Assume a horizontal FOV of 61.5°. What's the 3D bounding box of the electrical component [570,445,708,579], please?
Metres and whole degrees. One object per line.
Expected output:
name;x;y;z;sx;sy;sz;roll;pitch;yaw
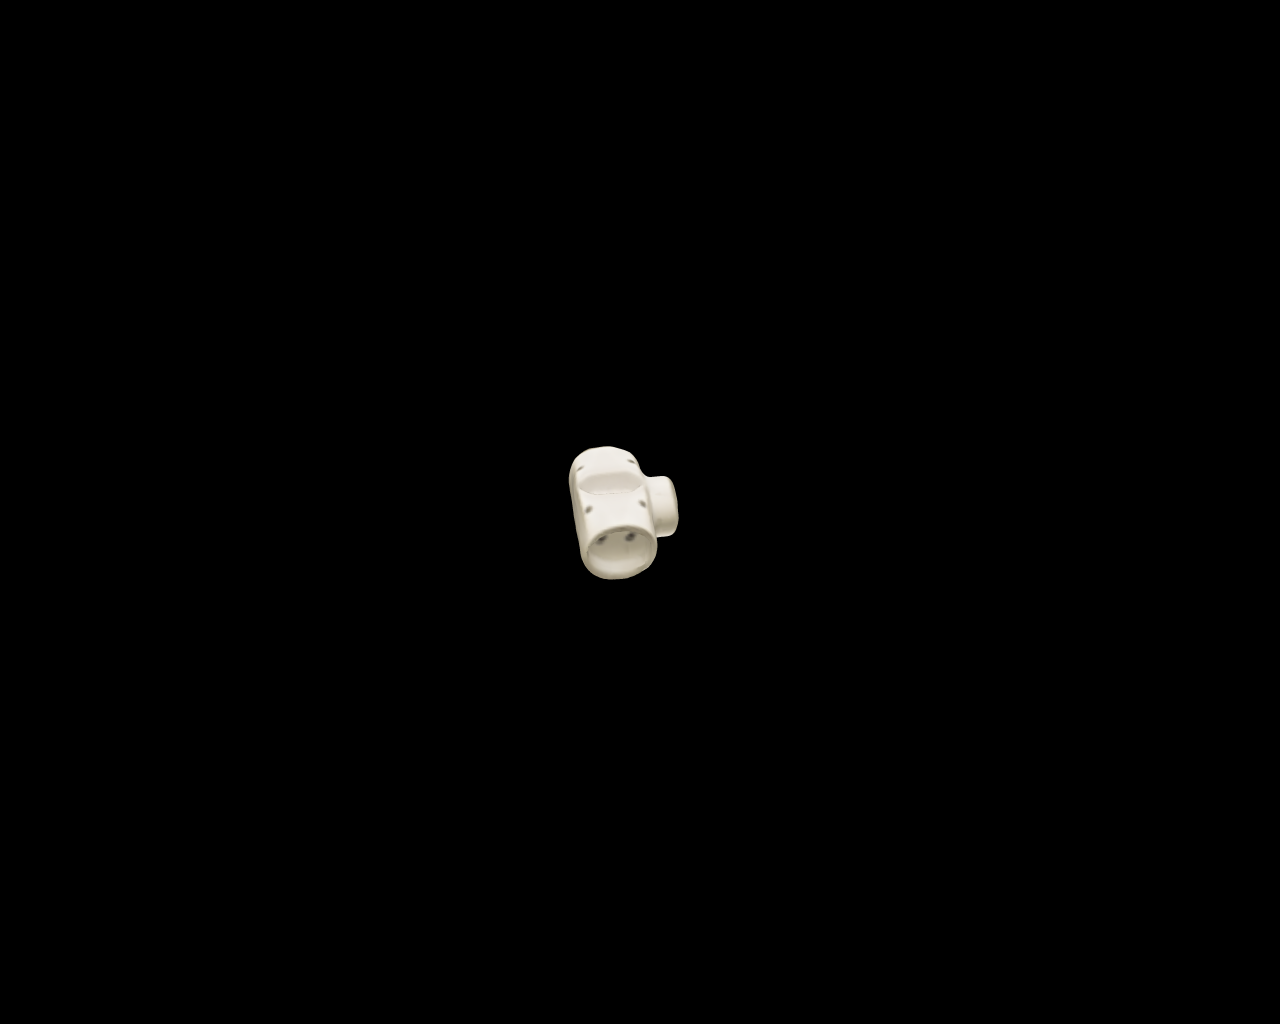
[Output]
electrical component;0.001;-0.003;0.650;0.079;0.043;0.077;-5;40;-6
